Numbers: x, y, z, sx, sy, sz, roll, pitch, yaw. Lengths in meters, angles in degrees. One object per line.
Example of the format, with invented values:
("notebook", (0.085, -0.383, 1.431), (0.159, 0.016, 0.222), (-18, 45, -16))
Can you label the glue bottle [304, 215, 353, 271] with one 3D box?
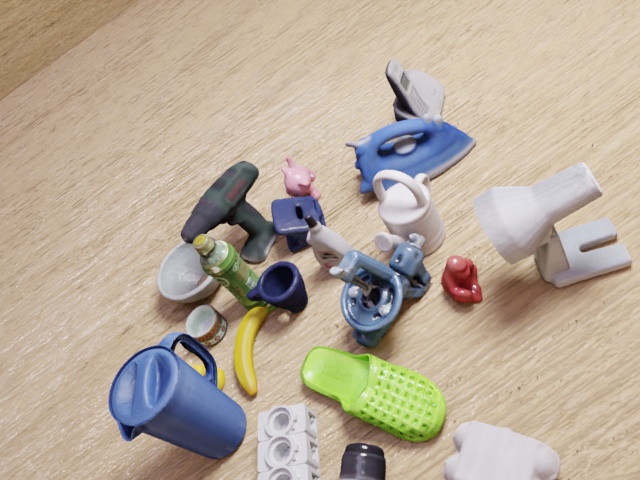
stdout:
("glue bottle", (0.010, 0.004, 1.103), (0.078, 0.174, 0.037), (-6, 54, 26))

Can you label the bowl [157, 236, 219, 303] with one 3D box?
("bowl", (-0.274, 0.076, 1.275), (0.167, 0.075, 0.167), (-15, 51, 19))

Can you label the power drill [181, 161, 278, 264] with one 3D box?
("power drill", (-0.179, -0.043, 1.219), (0.075, 0.209, 0.230), (8, 61, 33))

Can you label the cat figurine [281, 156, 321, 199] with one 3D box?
("cat figurine", (-0.051, -0.138, 1.281), (0.067, 0.118, 0.127), (-27, 48, 9))

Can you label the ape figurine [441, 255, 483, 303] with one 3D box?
("ape figurine", (0.241, 0.061, 0.987), (0.075, 0.092, 0.078), (19, 67, 38))

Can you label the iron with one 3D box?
("iron", (0.182, -0.197, 1.179), (0.258, 0.142, 0.118), (-22, 49, 14))

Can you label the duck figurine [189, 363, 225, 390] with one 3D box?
("duck figurine", (-0.247, 0.270, 1.107), (0.104, 0.086, 0.077), (-23, 48, 12))

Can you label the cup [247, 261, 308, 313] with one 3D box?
("cup", (-0.075, 0.108, 1.126), (0.117, 0.095, 0.091), (-24, 48, 11))

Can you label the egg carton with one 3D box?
("egg carton", (0.253, 0.318, 0.802), (0.149, 0.070, 0.107), (8, 61, 33))

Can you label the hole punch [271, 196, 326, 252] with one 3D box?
("hole punch", (-0.045, -0.047, 1.228), (0.101, 0.091, 0.108), (-25, 48, 11))

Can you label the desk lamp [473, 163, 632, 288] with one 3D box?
("desk lamp", (0.362, -0.023, 0.898), (0.203, 0.214, 0.118), (-20, 49, 15))

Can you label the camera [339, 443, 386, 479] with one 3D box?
("camera", (0.072, 0.372, 0.841), (0.142, 0.101, 0.137), (-9, 53, 24))

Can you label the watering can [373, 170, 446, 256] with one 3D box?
("watering can", (0.157, -0.053, 1.049), (0.100, 0.195, 0.173), (-8, 53, 24))

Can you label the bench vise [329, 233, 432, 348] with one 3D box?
("bench vise", (0.094, 0.058, 0.983), (0.121, 0.220, 0.207), (8, 61, 33))

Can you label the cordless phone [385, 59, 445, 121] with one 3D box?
("cordless phone", (0.200, -0.338, 1.245), (0.093, 0.186, 0.147), (-2, 56, 28))
